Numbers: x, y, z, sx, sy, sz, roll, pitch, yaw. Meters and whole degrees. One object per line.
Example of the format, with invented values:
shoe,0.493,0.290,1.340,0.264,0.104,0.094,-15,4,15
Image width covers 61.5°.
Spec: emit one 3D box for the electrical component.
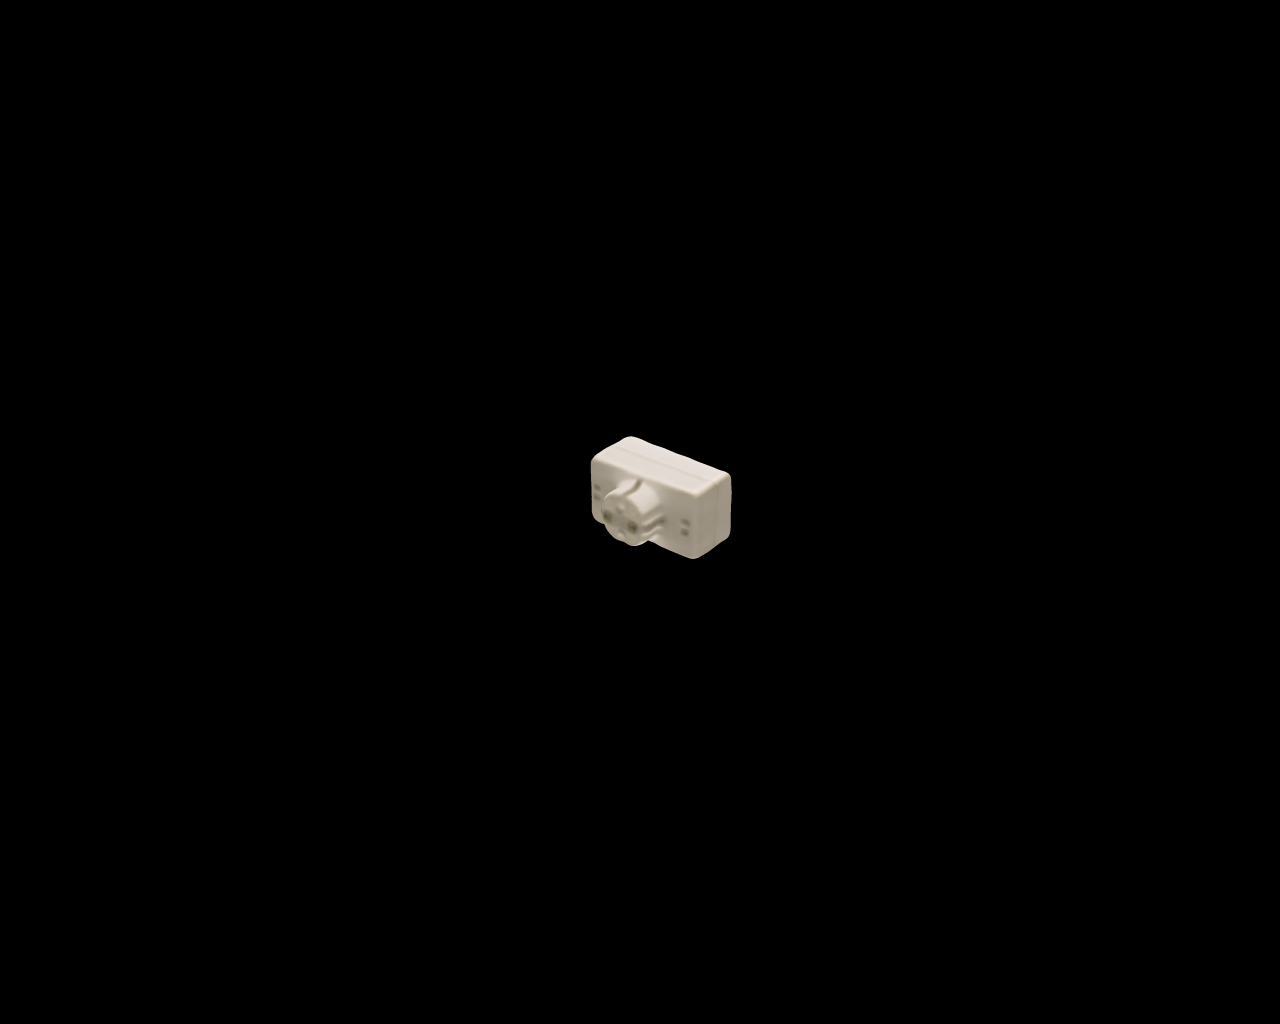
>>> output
electrical component,0.001,-0.003,0.650,0.083,0.047,0.076,22,37,34
